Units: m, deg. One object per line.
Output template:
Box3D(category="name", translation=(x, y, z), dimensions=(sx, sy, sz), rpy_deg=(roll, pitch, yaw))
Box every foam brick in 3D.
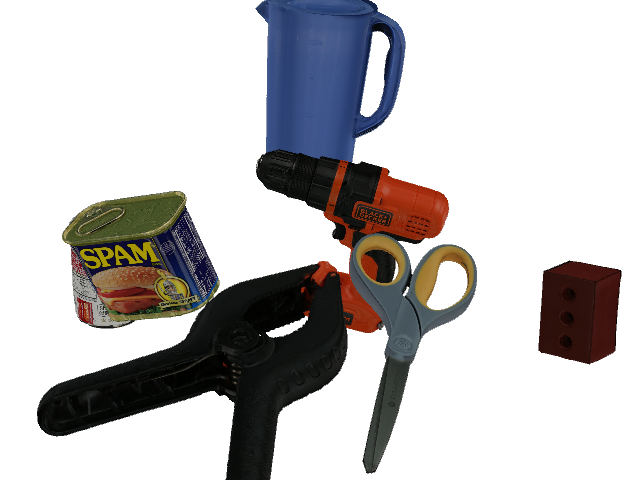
Box3D(category="foam brick", translation=(0.229, 0.063, 0.944), dimensions=(0.053, 0.078, 0.051), rpy_deg=(12, 19, 39))

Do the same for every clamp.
Box3D(category="clamp", translation=(-0.034, 0.067, 0.511), dimensions=(0.120, 0.039, 0.171), rpy_deg=(32, 48, 28))

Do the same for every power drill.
Box3D(category="power drill", translation=(0.017, 0.001, 1.044), dimensions=(0.184, 0.057, 0.188), rpy_deg=(17, -44, 3))

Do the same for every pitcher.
Box3D(category="pitcher", translation=(0.003, -0.180, 1.318), dimensions=(0.144, 0.243, 0.149), rpy_deg=(-9, 28, -28))

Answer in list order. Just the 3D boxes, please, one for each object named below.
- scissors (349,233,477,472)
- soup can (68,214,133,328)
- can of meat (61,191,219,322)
Box3D(category="scissors", translation=(0.037, 0.057, 0.681), dimensions=(0.096, 0.016, 0.201), rpy_deg=(26, 44, 16))
Box3D(category="soup can", translation=(-0.213, 0.028, 1.062), dimensions=(0.068, 0.102, 0.068), rpy_deg=(2, 27, -1))
Box3D(category="can of meat", translation=(-0.140, 0.015, 0.845), dimensions=(0.102, 0.084, 0.057), rpy_deg=(-6, 33, 25))
